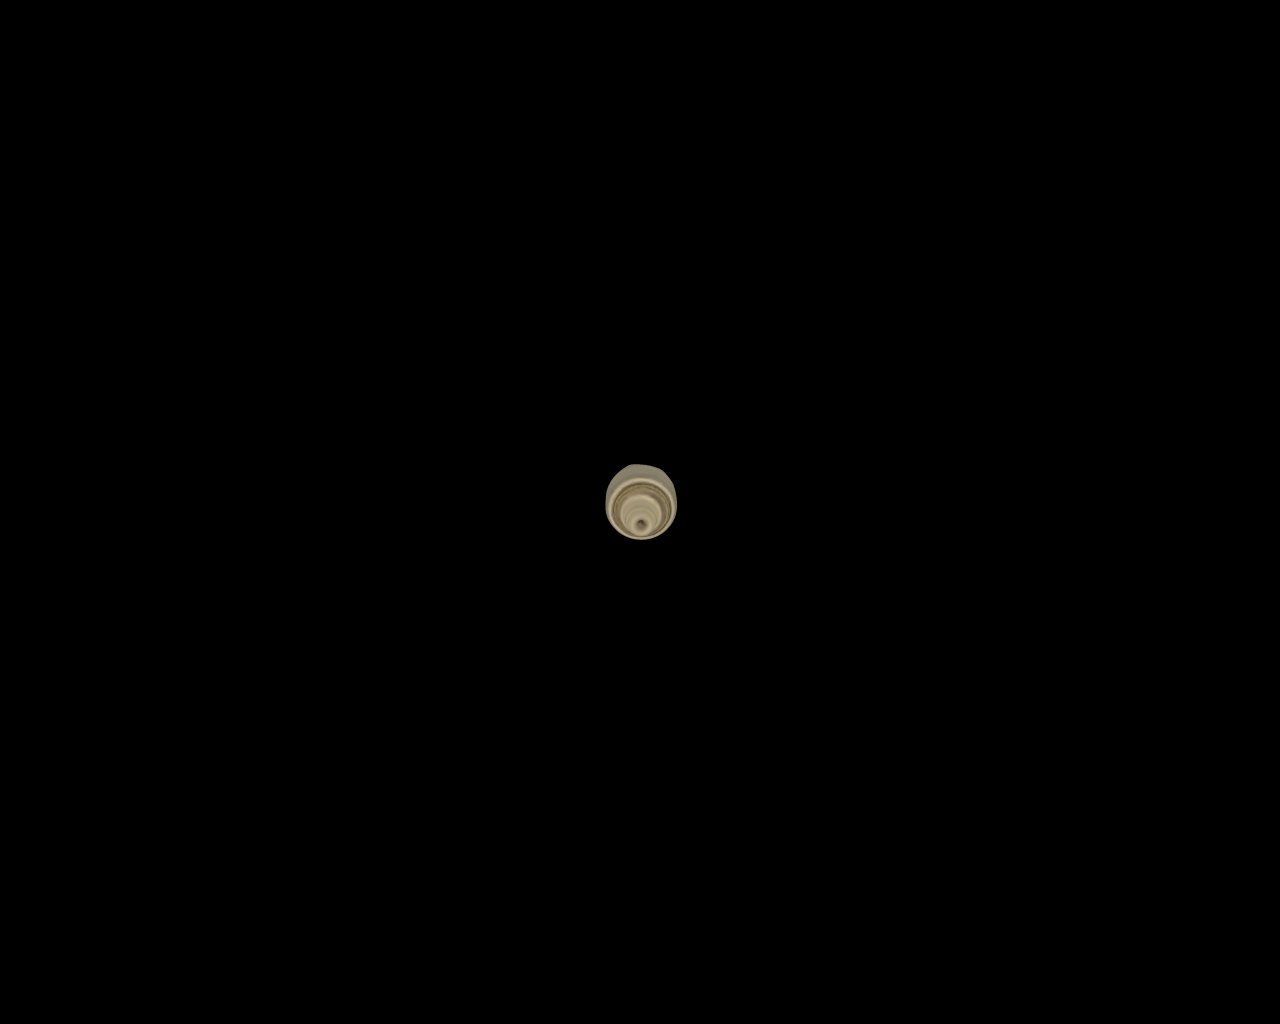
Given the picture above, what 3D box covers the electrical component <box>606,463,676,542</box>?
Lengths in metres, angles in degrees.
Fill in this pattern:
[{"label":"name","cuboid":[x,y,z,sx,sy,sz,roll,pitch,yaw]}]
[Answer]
[{"label":"electrical component","cuboid":[0.001,-0.003,0.650,0.043,0.043,0.062,0,20,0]}]
